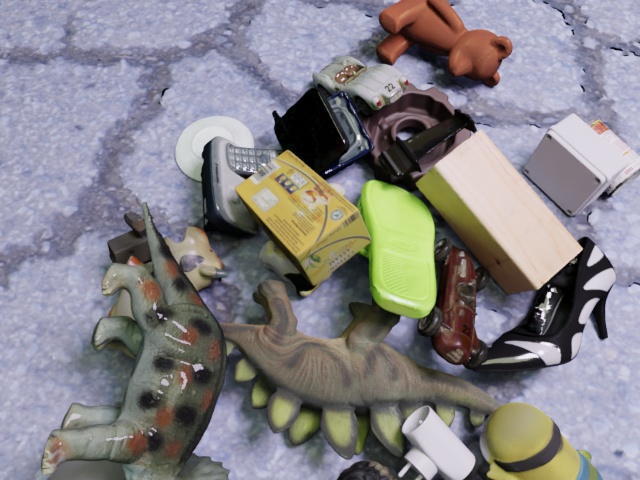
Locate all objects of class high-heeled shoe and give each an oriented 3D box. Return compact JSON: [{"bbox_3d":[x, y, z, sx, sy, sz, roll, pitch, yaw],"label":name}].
[{"bbox_3d":[0.293,0.082,0.707,0.249,0.086,0.145,-10,85,-22],"label":"high-heeled shoe"}]

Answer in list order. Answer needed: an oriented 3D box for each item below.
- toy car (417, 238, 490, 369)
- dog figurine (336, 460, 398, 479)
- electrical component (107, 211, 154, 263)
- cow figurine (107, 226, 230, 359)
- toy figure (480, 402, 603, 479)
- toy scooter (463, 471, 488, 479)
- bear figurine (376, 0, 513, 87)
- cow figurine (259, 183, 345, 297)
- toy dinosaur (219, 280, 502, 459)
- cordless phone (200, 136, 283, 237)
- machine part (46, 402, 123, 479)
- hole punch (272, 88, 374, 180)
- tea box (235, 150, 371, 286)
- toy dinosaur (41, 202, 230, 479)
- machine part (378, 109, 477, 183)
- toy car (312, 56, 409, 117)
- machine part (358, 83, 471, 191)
[{"bbox_3d":[0.181,0.073,0.697,0.089,0.053,0.202,36,42,-10],"label":"toy car"},{"bbox_3d":[-0.016,0.325,0.621,0.173,0.121,0.190,5,26,46],"label":"dog figurine"},{"bbox_3d":[-0.264,0.005,0.766,0.078,0.102,0.045,-27,64,-21],"label":"electrical component"},{"bbox_3d":[-0.208,0.071,0.732,0.127,0.085,0.195,27,78,-15],"label":"cow figurine"},{"bbox_3d":[0.265,0.259,0.617,0.180,0.082,0.089,42,116,-2],"label":"toy figure"},{"bbox_3d":[0.200,0.358,0.605,0.184,0.075,0.135,31,72,9],"label":"toy scooter"},{"bbox_3d":[0.204,-0.315,0.885,0.132,0.120,0.196,-40,76,-11],"label":"bear figurine"},{"bbox_3d":[-0.001,-0.004,0.774,0.098,0.068,0.167,38,75,12],"label":"cow figurine"},{"bbox_3d":[0.044,0.168,0.682,0.472,0.105,0.198,9,74,0],"label":"toy dinosaur"},{"bbox_3d":[-0.085,-0.076,0.812,0.184,0.088,0.146,0,64,-19],"label":"cordless phone"},{"bbox_3d":[-0.246,0.254,0.661,0.079,0.079,0.243,38,73,17],"label":"machine part"},{"bbox_3d":[0.005,-0.154,0.800,0.092,0.116,0.142,-22,82,-51],"label":"hole punch"},{"bbox_3d":[-0.025,-0.033,0.694,0.098,0.068,0.170,-36,49,-7],"label":"tea box"},{"bbox_3d":[-0.173,0.154,0.603,0.192,0.131,0.405,18,69,-15],"label":"toy dinosaur"},{"bbox_3d":[0.152,-0.137,0.764,0.139,0.039,0.084,-29,34,9],"label":"machine part"},{"bbox_3d":[0.059,-0.247,0.848,0.073,0.056,0.202,-38,36,-11],"label":"toy car"},{"bbox_3d":[0.143,-0.162,0.849,0.179,0.056,0.179,-1,66,3],"label":"machine part"}]
